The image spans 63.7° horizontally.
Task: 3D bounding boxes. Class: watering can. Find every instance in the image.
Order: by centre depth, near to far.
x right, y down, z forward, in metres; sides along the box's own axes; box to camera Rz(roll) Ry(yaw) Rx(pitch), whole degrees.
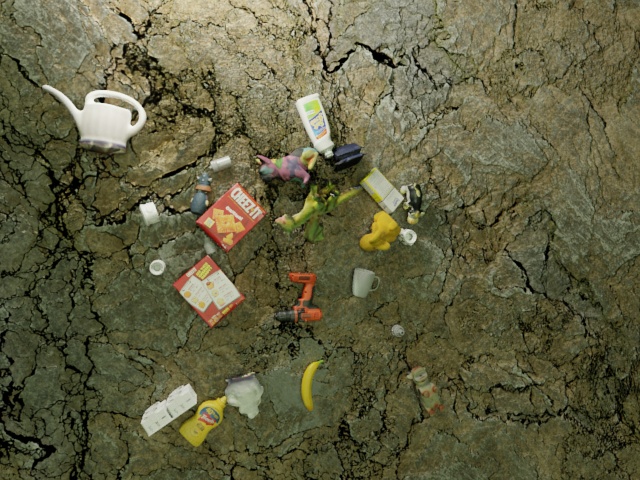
[{"bbox_3d":[-0.796,-0.420,1.808,0.347,0.104,0.225,7,86,-14],"label":"watering can"}]

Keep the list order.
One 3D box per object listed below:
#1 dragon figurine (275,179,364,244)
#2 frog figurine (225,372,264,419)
[{"bbox_3d":[0.006,-0.100,1.982,0.412,0.124,0.238,-5,123,-42],"label":"dragon figurine"},{"bbox_3d":[-0.272,0.575,1.880,0.138,0.121,0.161,-9,78,-33],"label":"frog figurine"}]
